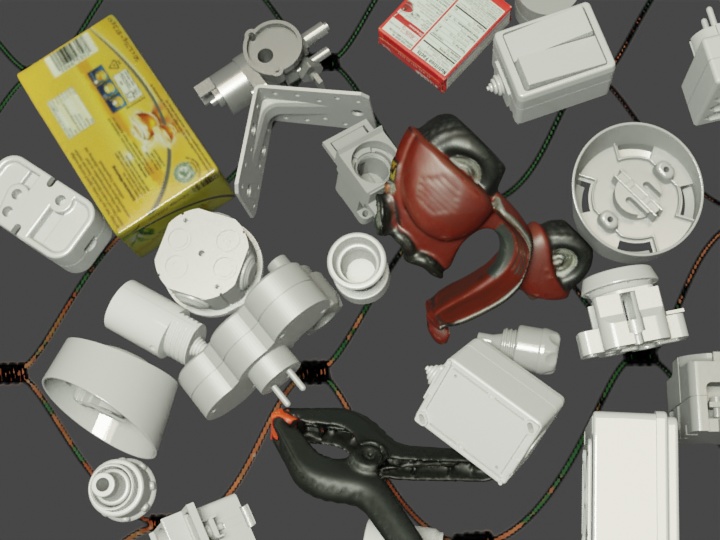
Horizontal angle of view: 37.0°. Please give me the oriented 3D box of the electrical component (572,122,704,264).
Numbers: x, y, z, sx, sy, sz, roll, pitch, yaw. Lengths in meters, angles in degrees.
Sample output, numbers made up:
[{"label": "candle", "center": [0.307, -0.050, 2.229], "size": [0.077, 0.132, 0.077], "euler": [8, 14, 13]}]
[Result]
[{"label": "electrical component", "center": [0.209, -0.055, 0.817], "size": [0.099, 0.064, 0.099], "euler": [-1, 75, 5]}]

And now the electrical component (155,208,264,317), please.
[{"label": "electrical component", "center": [-0.119, -0.006, 0.844], "size": [0.080, 0.051, 0.080], "euler": [-1, 75, 5]}]

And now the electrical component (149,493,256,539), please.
[{"label": "electrical component", "center": [-0.095, 0.228, 0.767], "size": [0.063, 0.078, 0.121], "euler": [-17, 71, -30]}]

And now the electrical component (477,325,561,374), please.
[{"label": "electrical component", "center": [0.119, 0.058, 0.811], "size": [0.061, 0.035, 0.035], "euler": [10, 76, 11]}]

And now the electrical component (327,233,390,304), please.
[{"label": "electrical component", "center": [0.000, 0.000, 0.828], "size": [0.045, 0.055, 0.045], "euler": [-1, 75, 5]}]

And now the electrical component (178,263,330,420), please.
[{"label": "electrical component", "center": [-0.069, 0.067, 0.795], "size": [0.073, 0.052, 0.138], "euler": [49, 115, 15]}]

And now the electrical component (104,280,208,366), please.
[{"label": "electrical component", "center": [-0.153, 0.045, 0.837], "size": [0.081, 0.043, 0.043], "euler": [28, 79, 12]}]

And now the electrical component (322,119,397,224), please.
[{"label": "electrical component", "center": [0.008, -0.071, 0.841], "size": [0.042, 0.063, 0.081], "euler": [-30, 74, -18]}]

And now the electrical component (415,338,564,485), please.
[{"label": "electrical component", "center": [0.091, 0.096, 0.783], "size": [0.096, 0.061, 0.061], "euler": [36, 121, 17]}]

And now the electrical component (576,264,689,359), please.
[{"label": "electrical component", "center": [0.198, 0.030, 0.799], "size": [0.078, 0.058, 0.057], "euler": [-11, 77, 3]}]

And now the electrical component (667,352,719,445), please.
[{"label": "electrical component", "center": [0.250, 0.091, 0.760], "size": [0.050, 0.089, 0.055], "euler": [-1, 75, 6]}]

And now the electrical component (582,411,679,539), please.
[{"label": "electrical component", "center": [0.183, 0.157, 0.740], "size": [0.056, 0.108, 0.108], "euler": [1, 75, 9]}]

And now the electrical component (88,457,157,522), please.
[{"label": "electrical component", "center": [-0.181, 0.161, 0.798], "size": [0.048, 0.062, 0.048], "euler": [-1, 74, 5]}]

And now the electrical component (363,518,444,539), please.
[{"label": "electrical component", "center": [0.030, 0.205, 0.774], "size": [0.055, 0.045, 0.045], "euler": [7, 76, 7]}]

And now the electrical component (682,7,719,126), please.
[{"label": "electrical component", "center": [0.278, -0.165, 0.831], "size": [0.047, 0.083, 0.075], "euler": [-13, 74, 2]}]

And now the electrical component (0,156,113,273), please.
[{"label": "electrical component", "center": [-0.250, -0.042, 0.862], "size": [0.095, 0.059, 0.053], "euler": [32, 80, 13]}]

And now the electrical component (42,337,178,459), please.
[{"label": "electrical component", "center": [-0.186, 0.093, 0.802], "size": [0.099, 0.099, 0.064], "euler": [18, 71, 10]}]

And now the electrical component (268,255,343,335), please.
[{"label": "electrical component", "center": [-0.047, 0.016, 0.835], "size": [0.043, 0.043, 0.062], "euler": [-39, 74, -5]}]

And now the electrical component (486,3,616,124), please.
[{"label": "electrical component", "center": [0.147, -0.163, 0.855], "size": [0.096, 0.061, 0.061], "euler": [-19, 74, 0]}]

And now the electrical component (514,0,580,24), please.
[{"label": "electrical component", "center": [0.177, -0.262, 0.872], "size": [0.052, 0.073, 0.138], "euler": [35, 81, 13]}]
